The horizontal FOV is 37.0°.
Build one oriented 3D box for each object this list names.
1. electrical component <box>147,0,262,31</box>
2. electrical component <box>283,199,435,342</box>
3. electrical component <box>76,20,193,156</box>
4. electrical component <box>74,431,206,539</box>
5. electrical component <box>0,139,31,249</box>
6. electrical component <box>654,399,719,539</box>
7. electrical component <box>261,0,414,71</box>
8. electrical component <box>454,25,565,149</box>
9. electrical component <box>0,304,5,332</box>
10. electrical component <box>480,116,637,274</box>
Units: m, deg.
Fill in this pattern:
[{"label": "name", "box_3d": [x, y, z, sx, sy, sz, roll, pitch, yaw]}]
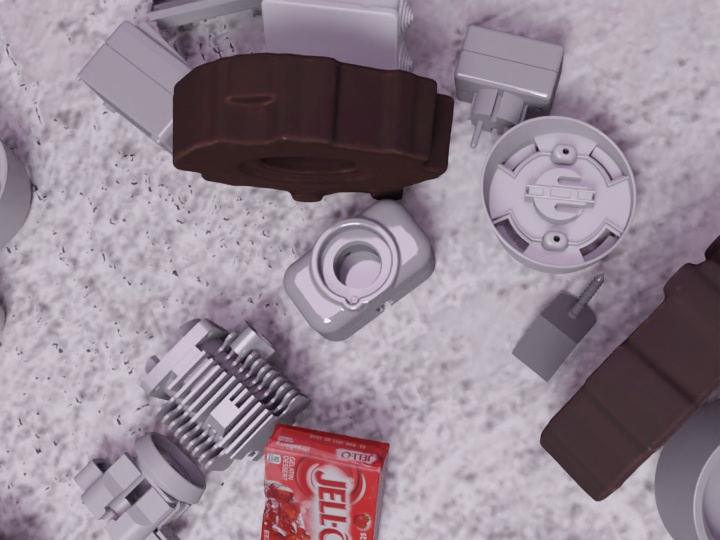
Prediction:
[{"label": "electrical component", "box_3d": [-0.091, -0.219, 0.755, 0.121, 0.063, 0.078, -12, 36, 5]}, {"label": "electrical component", "box_3d": [0.000, 0.000, 0.708, 0.095, 0.059, 0.053, -37, 77, -1]}, {"label": "electrical component", "box_3d": [-0.135, -0.121, 0.749, 0.096, 0.061, 0.061, 38, 86, 13]}, {"label": "electrical component", "box_3d": [-0.138, 0.143, 0.699, 0.057, 0.058, 0.078, -45, 77, 0]}, {"label": "electrical component", "box_3d": [-0.284, -0.055, 0.754, 0.099, 0.064, 0.099, -1, 79, 7]}, {"label": "electrical component", "box_3d": [0.237, 0.133, 0.634, 0.108, 0.060, 0.108, 0, 94, -6]}, {"label": "electrical component", "box_3d": [-0.015, -0.156, 0.723, 0.100, 0.099, 0.048, 8, 52, 7]}, {"label": "electrical component", "box_3d": [0.095, -0.115, 0.725, 0.066, 0.047, 0.076, 15, 81, 10]}, {"label": "electrical component", "box_3d": [-0.269, 0.024, 0.732, 0.040, 0.078, 0.040, 1, 68, -3]}, {"label": "electrical component", "box_3d": [0.128, -0.046, 0.698, 0.099, 0.064, 0.099, -1, 79, 7]}]
